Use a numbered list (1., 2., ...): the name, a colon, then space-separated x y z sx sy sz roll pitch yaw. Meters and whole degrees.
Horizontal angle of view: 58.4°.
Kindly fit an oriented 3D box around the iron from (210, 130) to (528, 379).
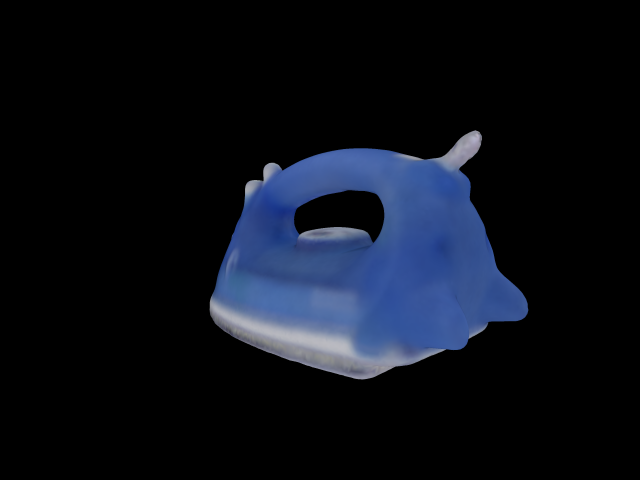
1. iron: 0.004 0.001 0.400 0.257 0.141 0.119 5 8 40
